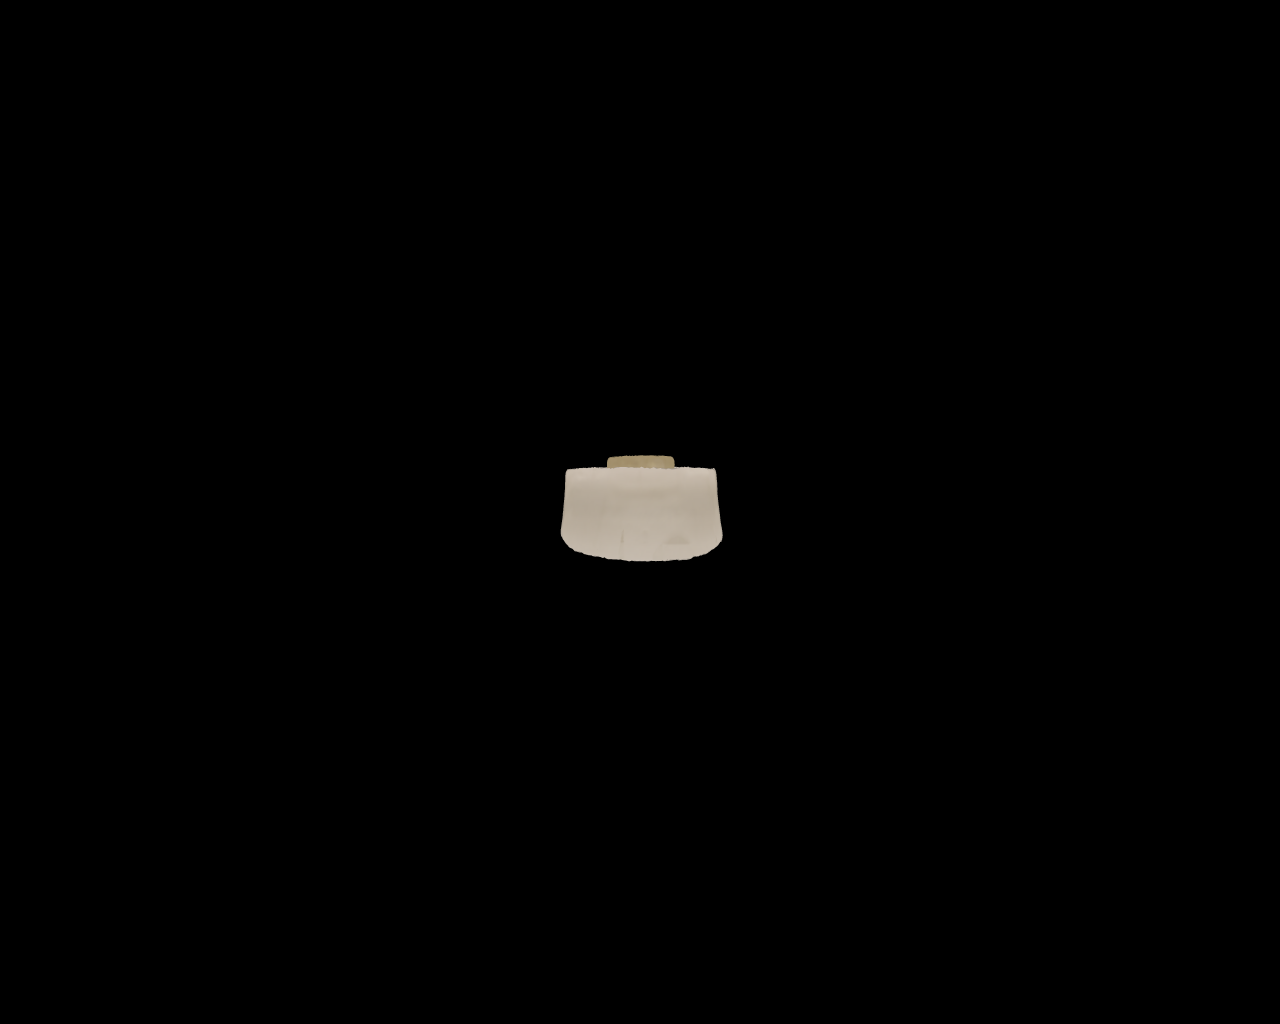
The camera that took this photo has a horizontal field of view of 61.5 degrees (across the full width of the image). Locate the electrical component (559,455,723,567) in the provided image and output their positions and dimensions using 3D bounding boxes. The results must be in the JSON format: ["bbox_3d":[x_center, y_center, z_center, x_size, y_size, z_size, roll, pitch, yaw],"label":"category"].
[{"bbox_3d":[0.001,-0.003,0.650,0.099,0.064,0.099,0,2,0],"label":"electrical component"}]
